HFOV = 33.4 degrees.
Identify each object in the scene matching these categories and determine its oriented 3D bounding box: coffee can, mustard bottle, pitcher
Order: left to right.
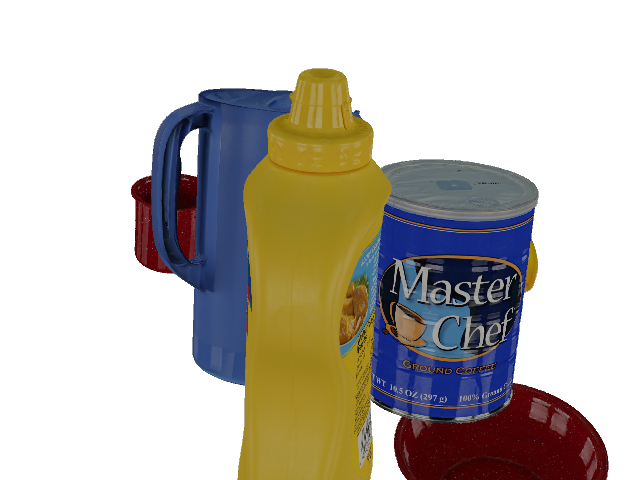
[{"bbox_3d":[-0.055,-0.005,0.899,0.149,0.243,0.145,9,14,10],"label":"pitcher"},{"bbox_3d":[-0.003,0.024,0.441,0.058,0.192,0.096,8,25,10],"label":"mustard bottle"},{"bbox_3d":[0.079,0.030,0.678,0.103,0.140,0.103,3,21,-1],"label":"coffee can"}]

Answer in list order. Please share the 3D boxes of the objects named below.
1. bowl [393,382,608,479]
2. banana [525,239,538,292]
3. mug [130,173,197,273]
[{"bbox_3d":[0.137,0.179,0.826,0.162,0.055,0.162,0,32,0],"label":"bowl"},{"bbox_3d":[0.167,-0.008,1.078,0.069,0.037,0.198,-34,39,-14],"label":"banana"},{"bbox_3d":[-0.163,-0.022,1.161,0.093,0.081,0.117,-5,29,-21],"label":"mug"}]
